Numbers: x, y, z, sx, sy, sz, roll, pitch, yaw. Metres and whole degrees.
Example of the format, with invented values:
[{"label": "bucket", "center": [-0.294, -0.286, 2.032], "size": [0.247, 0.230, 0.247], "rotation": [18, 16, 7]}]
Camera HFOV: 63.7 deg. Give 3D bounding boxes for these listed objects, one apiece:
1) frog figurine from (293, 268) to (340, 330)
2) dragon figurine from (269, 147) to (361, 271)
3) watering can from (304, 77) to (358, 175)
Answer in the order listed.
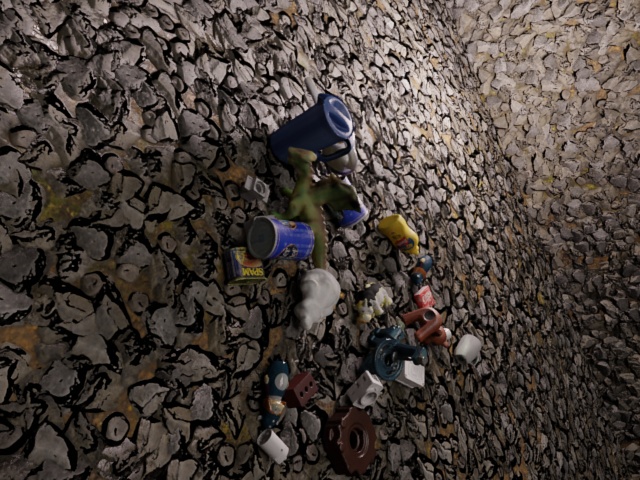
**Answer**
[{"label": "frog figurine", "center": [-0.012, 0.161, 1.404], "size": [0.163, 0.122, 0.134], "rotation": [-73, 149, -53]}, {"label": "dragon figurine", "center": [0.004, -0.072, 1.440], "size": [0.408, 0.240, 0.124], "rotation": [59, 34, -8]}, {"label": "watering can", "center": [0.038, -0.350, 1.655], "size": [0.219, 0.104, 0.354], "rotation": [83, -17, -60]}]
